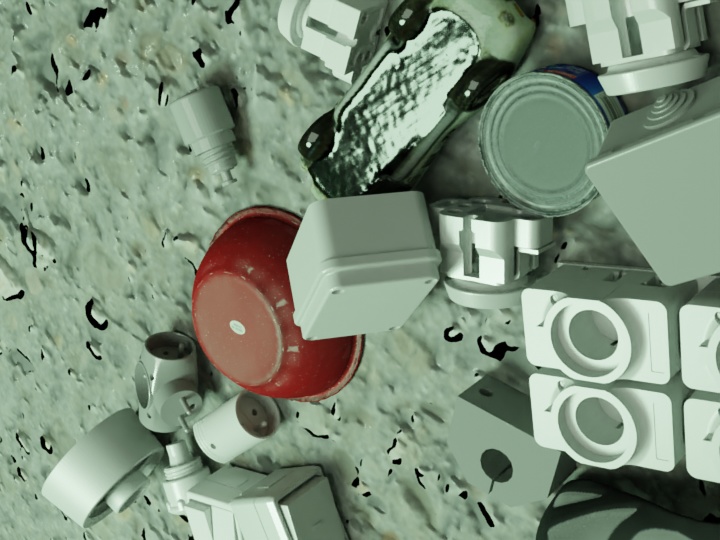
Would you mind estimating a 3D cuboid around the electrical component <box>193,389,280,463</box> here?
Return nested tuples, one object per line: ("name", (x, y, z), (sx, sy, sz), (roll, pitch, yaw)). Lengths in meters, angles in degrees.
("electrical component", (-0.106, 0.132, 0.891), (0.081, 0.043, 0.043), (-35, 85, 42))

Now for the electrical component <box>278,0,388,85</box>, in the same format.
("electrical component", (-0.019, -0.161, 0.696), (0.055, 0.048, 0.066), (29, 124, 18))

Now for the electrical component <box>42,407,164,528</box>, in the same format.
("electrical component", (-0.224, 0.184, 0.969), (0.060, 0.108, 0.108), (42, 130, 9))

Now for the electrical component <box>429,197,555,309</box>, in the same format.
("electrical component", (0.081, -0.011, 0.670), (0.078, 0.058, 0.057), (11, 112, 36))

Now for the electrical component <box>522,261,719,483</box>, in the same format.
("electrical component", (0.188, 0.061, 0.611), (0.186, 0.060, 0.105), (6, 112, 37))

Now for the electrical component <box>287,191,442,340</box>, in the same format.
("electrical component", (0.000, 0.000, 0.694), (0.113, 0.078, 0.057), (121, 141, -66))

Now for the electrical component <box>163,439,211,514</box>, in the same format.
("electrical component", (-0.154, 0.182, 0.951), (0.048, 0.048, 0.062), (-18, 90, 42))

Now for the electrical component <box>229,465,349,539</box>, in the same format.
("electrical component", (-0.050, 0.213, 0.867), (0.061, 0.062, 0.096), (-15, 98, 42))

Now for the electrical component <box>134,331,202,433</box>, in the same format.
("electrical component", (-0.158, 0.105, 0.910), (0.079, 0.044, 0.077), (48, 136, 48))

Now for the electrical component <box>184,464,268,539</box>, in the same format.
("electrical component", (-0.105, 0.225, 0.917), (0.062, 0.061, 0.096), (7, 112, 37))

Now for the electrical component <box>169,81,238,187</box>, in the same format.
("electrical component", (-0.111, -0.100, 0.799), (0.040, 0.040, 0.078), (-17, 97, 42))

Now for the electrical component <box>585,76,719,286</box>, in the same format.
("electrical component", (0.181, -0.048, 0.561), (0.100, 0.048, 0.099), (-21, 118, 42))

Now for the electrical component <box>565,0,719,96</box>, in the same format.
("electrical component", (0.151, -0.125, 0.565), (0.078, 0.058, 0.057), (-4, 103, 40))
